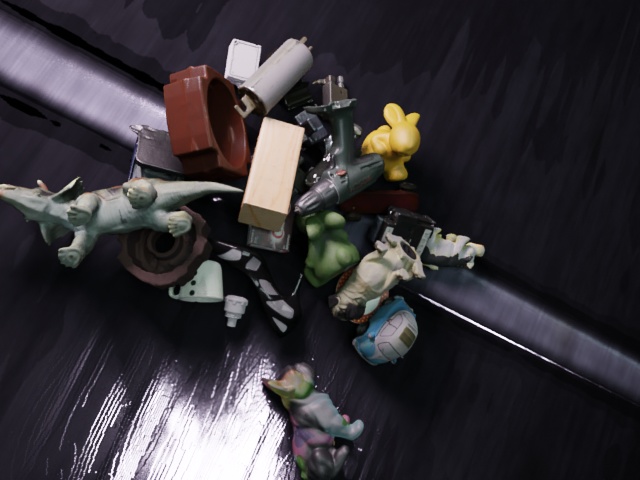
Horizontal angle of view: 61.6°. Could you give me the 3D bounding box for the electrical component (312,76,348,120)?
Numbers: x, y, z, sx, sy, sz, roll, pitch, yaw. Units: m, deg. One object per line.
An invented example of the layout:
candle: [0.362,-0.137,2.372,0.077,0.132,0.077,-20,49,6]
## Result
electrical component: [0.024,-0.326,1.228,0.078,0.045,0.102,-4,88,-49]

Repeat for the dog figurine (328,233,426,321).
dog figurine: [0.117,0.088,1.161,0.172,0.190,0.121,-2,54,-52]

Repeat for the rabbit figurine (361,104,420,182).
rabbit figurine: [0.175,-0.216,1.201,0.122,0.173,0.162,21,82,-13]

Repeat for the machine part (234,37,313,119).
machine part: [-0.091,-0.338,1.120,0.079,0.079,0.243,42,66,-11]

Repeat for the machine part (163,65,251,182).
machine part: [-0.215,-0.217,1.040,0.087,0.201,0.201,-8,88,14]

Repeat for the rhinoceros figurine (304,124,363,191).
rhinoceros figurine: [0.033,-0.172,1.181,0.112,0.073,0.190,45,71,-28]

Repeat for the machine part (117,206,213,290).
machine part: [-0.295,0.007,1.028,0.179,0.056,0.179,-2,71,6]

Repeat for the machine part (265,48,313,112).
machine part: [-0.074,-0.359,1.197,0.084,0.039,0.138,-25,94,-16]

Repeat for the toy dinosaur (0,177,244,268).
toy dinosaur: [-0.347,-0.061,0.962,0.405,0.192,0.131,-10,118,-13]

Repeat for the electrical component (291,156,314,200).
electrical component: [-0.053,-0.136,1.186,0.063,0.021,0.094,40,73,-12]

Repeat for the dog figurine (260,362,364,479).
dog figurine: [-0.038,0.362,1.095,0.219,0.108,0.191,36,76,-9]

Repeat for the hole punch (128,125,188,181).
hole punch: [-0.316,-0.153,1.065,0.142,0.092,0.116,12,50,-22]

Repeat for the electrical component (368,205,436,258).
electrical component: [0.180,-0.013,1.216,0.134,0.058,0.114,14,107,-24]

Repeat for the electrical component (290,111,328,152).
electrical component: [-0.024,-0.243,1.158,0.048,0.119,0.075,-37,95,-20]

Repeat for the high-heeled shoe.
high-heeled shoe: [-0.145,0.098,1.105,0.249,0.086,0.145,24,91,-9]

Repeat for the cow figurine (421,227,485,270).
cow figurine: [0.313,0.033,1.279,0.167,0.068,0.098,16,84,-15]

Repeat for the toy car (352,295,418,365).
toy car: [0.159,0.205,1.171,0.161,0.103,0.109,-46,118,-14]

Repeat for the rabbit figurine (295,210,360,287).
rabbit figurine: [-0.002,-0.003,1.136,0.121,0.159,0.170,-30,80,-11]

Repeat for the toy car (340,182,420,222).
toy car: [0.136,-0.088,1.235,0.202,0.053,0.089,-2,105,-19]

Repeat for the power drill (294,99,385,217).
power drill: [0.028,-0.173,1.084,0.232,0.086,0.207,-22,106,-31]
